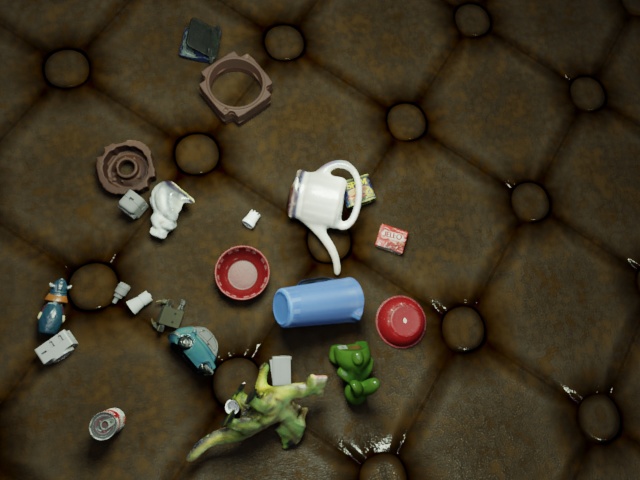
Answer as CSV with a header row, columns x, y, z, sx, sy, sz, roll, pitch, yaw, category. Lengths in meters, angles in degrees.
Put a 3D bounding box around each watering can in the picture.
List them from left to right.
x,y,z,sx,sy,sz,roll,pitch,yaw,category
0.005,-0.079,1.576,0.224,0.104,0.347,12,92,5,watering can

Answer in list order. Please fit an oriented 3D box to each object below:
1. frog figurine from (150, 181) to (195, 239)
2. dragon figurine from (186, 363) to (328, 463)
x,y,z,sx,sy,sz,roll,pitch,yaw,category
-0.460,-0.091,1.517,0.139,0.120,0.160,36,82,35,frog figurine
-0.142,0.495,1.395,0.240,0.124,0.409,42,94,-20,dragon figurine
